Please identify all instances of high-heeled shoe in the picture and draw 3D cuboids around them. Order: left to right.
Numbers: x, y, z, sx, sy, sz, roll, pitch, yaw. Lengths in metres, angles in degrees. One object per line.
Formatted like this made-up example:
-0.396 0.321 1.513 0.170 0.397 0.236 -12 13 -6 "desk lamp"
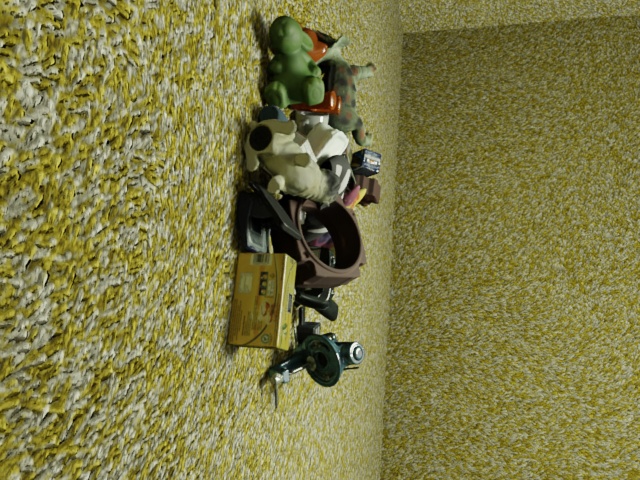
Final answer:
-0.004 -0.086 1.252 0.248 0.086 0.145 -57 160 12 "high-heeled shoe"

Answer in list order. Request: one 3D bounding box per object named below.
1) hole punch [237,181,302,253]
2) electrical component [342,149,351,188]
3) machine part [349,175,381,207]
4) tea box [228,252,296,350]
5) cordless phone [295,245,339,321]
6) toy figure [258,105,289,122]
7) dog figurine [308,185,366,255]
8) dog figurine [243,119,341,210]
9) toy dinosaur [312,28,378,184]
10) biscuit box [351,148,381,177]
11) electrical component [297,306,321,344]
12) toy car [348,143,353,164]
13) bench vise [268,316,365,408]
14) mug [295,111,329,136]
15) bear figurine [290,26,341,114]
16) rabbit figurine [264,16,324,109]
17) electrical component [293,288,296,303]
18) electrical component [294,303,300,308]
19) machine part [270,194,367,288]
-0.107 -0.034 1.005 0.116 0.092 0.142 59 11 22 "hole punch"
0.019 -0.177 1.395 0.134 0.115 0.058 78 23 -49 "electrical component"
0.094 -0.146 1.592 0.179 0.180 0.056 38 57 -72 "machine part"
-0.103 0.112 0.979 0.068 0.098 0.169 46 49 -69 "tea box"
0.011 0.106 1.277 0.184 0.089 0.146 48 43 -51 "cordless phone"
-0.084 -0.231 1.107 0.064 0.058 0.154 -59 167 -1 "toy figure"
0.059 -0.034 1.361 0.219 0.192 0.108 -53 163 12 "dog figurine"
-0.050 -0.148 1.051 0.172 0.121 0.190 65 17 16 "dog figurine"
0.047 -0.352 1.373 0.192 0.131 0.404 -1 88 -43 "toy dinosaur"
0.097 -0.210 1.572 0.203 0.063 0.059 -11 -112 60 "biscuit box"
-0.028 0.230 1.377 0.075 0.048 0.119 2 91 -76 "electrical component"
0.039 -0.235 1.499 0.109 0.103 0.162 75 19 -44 "toy car"
-0.029 0.267 1.200 0.240 0.224 0.128 -16 103 -44 "bench vise"
-0.025 -0.252 1.298 0.109 0.081 0.107 -54 150 -64 "mug"
-0.014 -0.396 1.241 0.120 0.132 0.195 -19 116 -78 "bear figurine"
-0.052 -0.374 1.097 0.159 0.121 0.170 -80 165 -53 "rabbit figurine"
-0.088 0.092 1.094 0.102 0.045 0.078 3 85 -54 "electrical component"
-0.039 0.137 1.311 0.021 0.063 0.094 47 26 3 "electrical component"
-0.002 -0.003 1.141 0.201 0.087 0.201 6 66 -43 "machine part"
